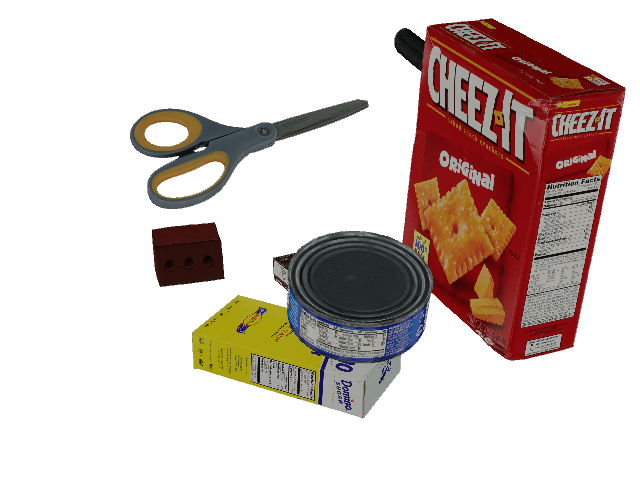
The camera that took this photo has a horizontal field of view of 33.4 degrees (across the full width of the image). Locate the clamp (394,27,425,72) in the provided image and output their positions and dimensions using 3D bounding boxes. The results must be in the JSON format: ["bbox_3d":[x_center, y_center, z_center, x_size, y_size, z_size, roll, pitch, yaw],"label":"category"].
[{"bbox_3d":[0.132,-0.148,1.008,0.120,0.039,0.171,1,45,0],"label":"clamp"}]

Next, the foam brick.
[{"bbox_3d":[-0.155,0.016,1.243,0.078,0.053,0.051,-7,27,-9],"label":"foam brick"}]

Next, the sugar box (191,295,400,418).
[{"bbox_3d":[-0.022,0.104,0.993,0.176,0.048,0.093,10,26,22],"label":"sugar box"}]

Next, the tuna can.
[{"bbox_3d":[0.023,0.033,0.635,0.086,0.034,0.086,2,38,-2],"label":"tuna can"}]

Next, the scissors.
[{"bbox_3d":[-0.064,-0.092,0.846,0.201,0.096,0.016,-36,-19,-28],"label":"scissors"}]

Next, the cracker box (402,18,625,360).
[{"bbox_3d":[0.135,-0.041,0.814,0.072,0.214,0.164,-11,32,-24],"label":"cracker box"}]

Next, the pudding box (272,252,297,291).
[{"bbox_3d":[0.004,0.044,1.456,0.113,0.039,0.090,-15,27,-26],"label":"pudding box"}]
